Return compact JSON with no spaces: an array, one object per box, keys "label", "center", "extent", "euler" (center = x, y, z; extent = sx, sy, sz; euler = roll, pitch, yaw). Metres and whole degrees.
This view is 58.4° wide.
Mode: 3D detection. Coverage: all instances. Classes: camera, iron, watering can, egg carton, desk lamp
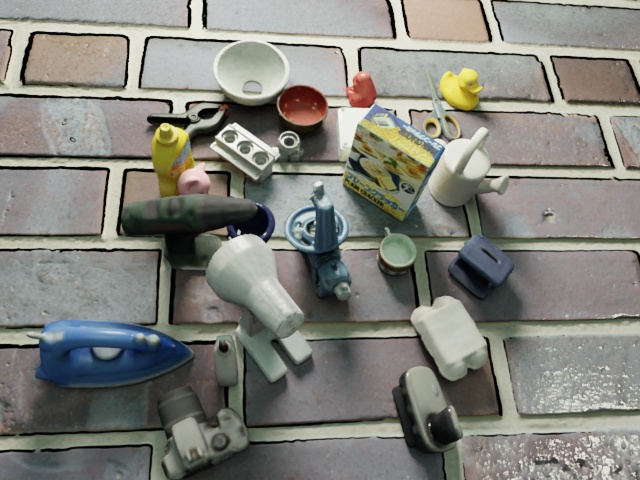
[{"label":"camera","center":[-0.202,0.305,0.942],"extent":[0.143,0.101,0.136],"euler":[-22,70,-16]},{"label":"iron","center":[-0.348,0.177,0.961],"extent":[0.258,0.141,0.118],"euler":[0,65,-7]},{"label":"watering can","center":[0.302,-0.153,1.165],"extent":[0.173,0.194,0.101],"euler":[18,64,2]},{"label":"egg carton","center":[0.242,0.182,1.071],"extent":[0.107,0.069,0.150],"euler":[-24,70,-17]},{"label":"desk lamp","center":[-0.095,0.116,0.980],"extent":[0.118,0.213,0.203],"euler":[-34,73,-20]}]

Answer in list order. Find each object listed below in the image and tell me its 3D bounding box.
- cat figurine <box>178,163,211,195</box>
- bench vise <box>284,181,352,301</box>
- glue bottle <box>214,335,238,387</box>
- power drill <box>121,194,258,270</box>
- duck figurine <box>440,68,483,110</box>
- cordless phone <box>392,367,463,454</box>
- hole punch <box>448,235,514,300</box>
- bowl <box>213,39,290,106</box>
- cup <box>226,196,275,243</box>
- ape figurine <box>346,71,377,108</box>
[{"label":"cat figurine","center":[-0.260,-0.087,1.107],"extent":[0.128,0.118,0.067],"euler":[-38,75,-21]},{"label":"bench vise","center":[0.019,-0.003,1.046],"extent":[0.122,0.220,0.207],"euler":[-36,74,-20]},{"label":"glue bottle","center":[-0.158,0.193,0.959],"extent":[0.037,0.173,0.078],"euler":[-4,66,-8]},{"label":"power drill","center":[-0.227,-0.018,1.028],"extent":[0.230,0.208,0.075],"euler":[0,65,-7]},{"label":"duck figurine","center":[0.331,-0.362,1.325],"extent":[0.078,0.086,0.104],"euler":[-40,76,-21]},{"label":"cordless phone","center":[0.193,0.277,0.957],"extent":[0.094,0.185,0.147],"euler":[-14,68,-13]},{"label":"hole punch","center":[0.323,0.043,1.133],"extent":[0.108,0.091,0.101],"euler":[41,67,12]},{"label":"bowl","center":[-0.151,-0.357,1.269],"extent":[0.167,0.075,0.167],"euler":[3,65,-6]},{"label":"cup","center":[-0.142,-0.024,1.105],"extent":[0.092,0.095,0.117],"euler":[-37,74,-20]},{"label":"ape figurine","center":[0.093,-0.343,1.283],"extent":[0.076,0.092,0.078],"euler":[28,65,6]}]
